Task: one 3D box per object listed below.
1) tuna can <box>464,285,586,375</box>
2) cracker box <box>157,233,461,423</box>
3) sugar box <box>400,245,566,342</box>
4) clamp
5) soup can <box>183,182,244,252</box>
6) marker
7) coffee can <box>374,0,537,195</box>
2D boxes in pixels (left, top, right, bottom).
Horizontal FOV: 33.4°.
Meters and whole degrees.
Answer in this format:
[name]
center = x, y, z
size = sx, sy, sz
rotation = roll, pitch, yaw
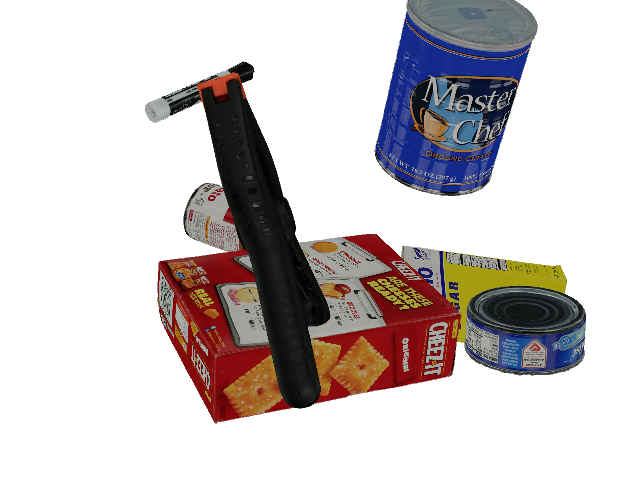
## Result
[tuna can]
center = 0.147, 0.063, 0.768
size = 0.086, 0.034, 0.086
rotation = -1, 20, 0
[cracker box]
center = -0.015, 0.068, 0.908
size = 0.213, 0.072, 0.164
rotation = -7, 28, -22
[sugar box]
center = 0.169, 0.065, 1.157
size = 0.176, 0.093, 0.048
rotation = 6, 22, 1
[clamp]
center = -0.034, -0.007, 0.715
size = 0.036, 0.210, 0.164
rotation = -17, 6, 6
[soup can]
center = -0.090, -0.018, 1.165
size = 0.102, 0.068, 0.068
rotation = 20, 9, 26
[marker]
center = -0.109, -0.139, 0.990
size = 0.120, 0.020, 0.020
rotation = -31, 18, -34
[coffee can]
center = 0.107, -0.122, 0.866
size = 0.102, 0.140, 0.103
rotation = 7, 37, -6
